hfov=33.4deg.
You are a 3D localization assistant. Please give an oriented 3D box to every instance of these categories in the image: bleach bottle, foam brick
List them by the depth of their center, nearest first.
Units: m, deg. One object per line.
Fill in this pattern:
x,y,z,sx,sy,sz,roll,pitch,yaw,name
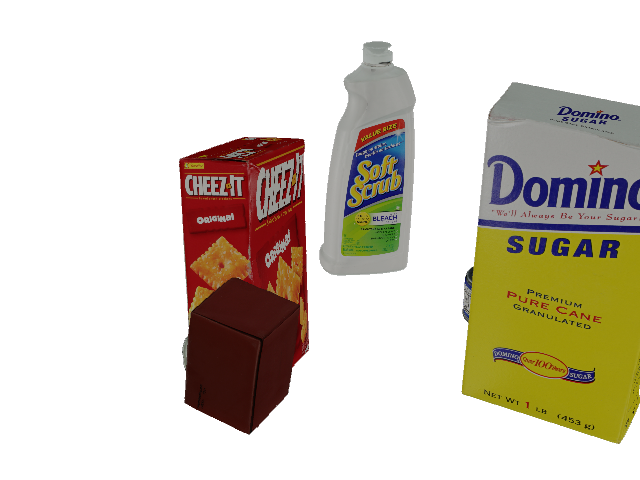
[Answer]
-0.051,0.073,0.686,0.053,0.078,0.051,22,35,20,foam brick
0.050,-0.088,1.154,0.102,0.251,0.068,-3,25,-7,bleach bottle

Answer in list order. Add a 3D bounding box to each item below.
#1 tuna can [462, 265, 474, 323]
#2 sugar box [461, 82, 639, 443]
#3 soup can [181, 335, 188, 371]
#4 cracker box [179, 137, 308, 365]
0.154,0.043,0.830,0.086,0.034,0.086,0,19,0,tuna can
0.126,0.014,0.545,0.093,0.176,0.048,15,38,23,sugar box
-0.093,0.121,1.172,0.069,0.068,0.102,0,8,45,soup can
-0.062,0.021,0.966,0.072,0.214,0.164,2,12,15,cracker box
